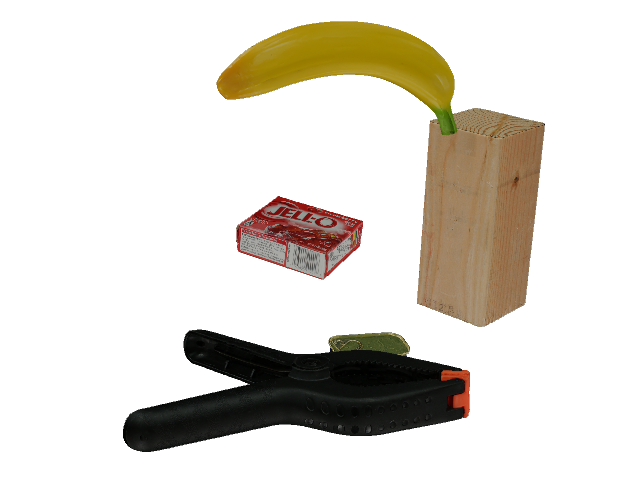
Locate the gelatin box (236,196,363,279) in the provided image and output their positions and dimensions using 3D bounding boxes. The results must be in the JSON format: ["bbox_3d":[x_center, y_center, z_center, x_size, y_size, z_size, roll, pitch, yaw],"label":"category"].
[{"bbox_3d":[-0.018,-0.005,0.934,0.089,0.030,0.073,18,30,22],"label":"gelatin box"}]

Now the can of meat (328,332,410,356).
[{"bbox_3d":[0.058,0.170,1.370,0.102,0.084,0.057,-2,24,-17],"label":"can of meat"}]

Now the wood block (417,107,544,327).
[{"bbox_3d":[0.169,-0.026,1.136,0.090,0.206,0.090,20,27,38],"label":"wood block"}]

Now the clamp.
[{"bbox_3d":[-0.011,0.092,0.692,0.210,0.036,0.164,-1,15,0],"label":"clamp"}]

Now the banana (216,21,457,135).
[{"bbox_3d":[0.023,-0.121,0.755,0.197,0.069,0.037,6,-1,-26],"label":"banana"}]
